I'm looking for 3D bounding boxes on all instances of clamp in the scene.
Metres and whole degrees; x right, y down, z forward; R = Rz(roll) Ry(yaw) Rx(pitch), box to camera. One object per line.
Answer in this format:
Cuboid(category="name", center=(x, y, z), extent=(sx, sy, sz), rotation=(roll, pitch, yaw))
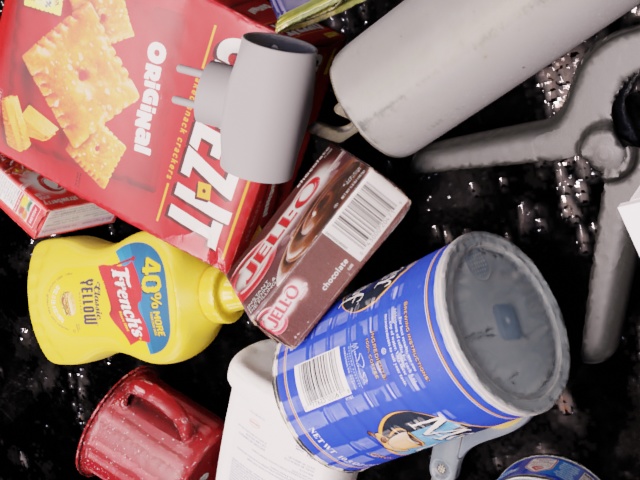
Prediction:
Cuboid(category="clamp", center=(0.164, -0.039, 0.579), extent=(0.210, 0.036, 0.164), rotation=(-42, 80, 36))

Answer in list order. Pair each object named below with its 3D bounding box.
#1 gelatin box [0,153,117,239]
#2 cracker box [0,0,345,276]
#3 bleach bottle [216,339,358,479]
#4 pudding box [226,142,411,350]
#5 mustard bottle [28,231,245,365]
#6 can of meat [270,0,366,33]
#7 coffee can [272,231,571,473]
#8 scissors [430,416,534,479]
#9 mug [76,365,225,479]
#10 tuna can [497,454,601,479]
Cuboid(category="gelatin box", center=(-0.194, -0.040, 0.772), extent=(0.073, 0.089, 0.030), rotation=(40, 116, 18))
Cuboid(category="cracker box", center=(-0.113, -0.098, 0.703), extent=(0.214, 0.072, 0.164), rotation=(27, 115, 15))
Cuboid(category="bleach bottle", center=(-0.038, 0.201, 0.750), extent=(0.103, 0.067, 0.251), rotation=(27, 117, 25))
Cuboid(category="pudding box", center=(-0.004, 0.001, 0.640), extent=(0.039, 0.090, 0.113), rotation=(40, 92, -21))
Cuboid(category="mustard bottle", center=(-0.124, 0.041, 0.766), extent=(0.192, 0.058, 0.096), rotation=(-4, 91, 32))
Cuboid(category="can of meat", center=(0.007, -0.172, 0.583), extent=(0.102, 0.057, 0.084), rotation=(-18, 97, 36))
Cuboid(category="coffee can", center=(0.055, 0.068, 0.611), extent=(0.141, 0.102, 0.103), rotation=(-29, 85, 42))
Cuboid(category="scissors", center=(0.096, 0.141, 0.675), extent=(0.096, 0.016, 0.202), rotation=(6, 104, 36))
Cuboid(category="mug", center=(-0.113, 0.142, 0.761), extent=(0.081, 0.093, 0.117), rotation=(28, 139, 18))
Cuboid(category="tuna can", center=(0.138, 0.177, 0.649), extent=(0.086, 0.033, 0.086), rotation=(8, 106, 30))
